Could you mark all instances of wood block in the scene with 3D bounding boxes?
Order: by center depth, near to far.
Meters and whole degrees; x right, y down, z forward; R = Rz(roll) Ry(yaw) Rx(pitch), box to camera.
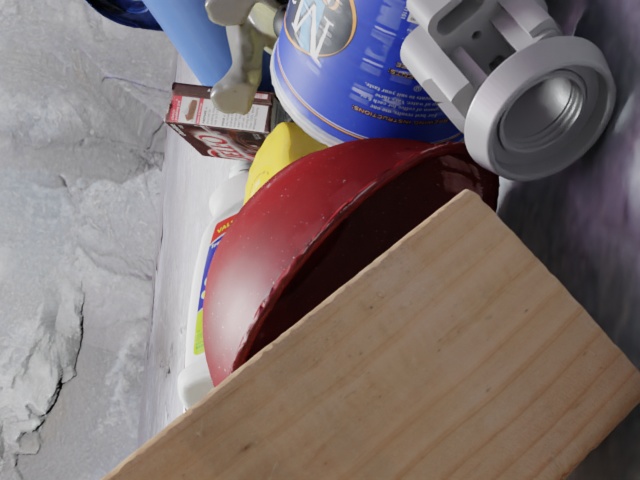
[{"bbox_3d":[-0.006,0.087,0.341,0.090,0.205,0.091,49,154,8],"label":"wood block"}]

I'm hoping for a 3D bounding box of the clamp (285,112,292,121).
[{"bbox_3d":[-0.008,-0.088,0.805,0.165,0.036,0.210,129,146,-57],"label":"clamp"}]

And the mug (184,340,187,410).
[{"bbox_3d":[-0.073,0.097,0.932,0.093,0.081,0.117,111,160,-52],"label":"mug"}]

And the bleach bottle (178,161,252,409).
[{"bbox_3d":[-0.065,0.027,0.884,0.251,0.102,0.068,-97,-13,-45],"label":"bleach bottle"}]

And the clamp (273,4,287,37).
[{"bbox_3d":[0.032,-0.053,0.576,0.120,0.039,0.171,49,-174,-39],"label":"clamp"}]

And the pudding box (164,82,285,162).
[{"bbox_3d":[-0.069,-0.094,0.890,0.113,0.090,0.039,50,-132,-74],"label":"pudding box"}]

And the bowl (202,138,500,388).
[{"bbox_3d":[0.004,0.014,0.451,0.055,0.161,0.162,39,135,27],"label":"bowl"}]

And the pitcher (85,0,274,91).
[{"bbox_3d":[-0.098,-0.214,0.837,0.145,0.149,0.242,-53,-33,-16],"label":"pitcher"}]

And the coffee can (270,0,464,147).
[{"bbox_3d":[0.042,-0.115,0.453,0.140,0.102,0.103,111,160,-50],"label":"coffee can"}]

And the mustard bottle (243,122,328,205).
[{"bbox_3d":[-0.004,0.001,0.602,0.192,0.058,0.096,-117,39,-68],"label":"mustard bottle"}]
